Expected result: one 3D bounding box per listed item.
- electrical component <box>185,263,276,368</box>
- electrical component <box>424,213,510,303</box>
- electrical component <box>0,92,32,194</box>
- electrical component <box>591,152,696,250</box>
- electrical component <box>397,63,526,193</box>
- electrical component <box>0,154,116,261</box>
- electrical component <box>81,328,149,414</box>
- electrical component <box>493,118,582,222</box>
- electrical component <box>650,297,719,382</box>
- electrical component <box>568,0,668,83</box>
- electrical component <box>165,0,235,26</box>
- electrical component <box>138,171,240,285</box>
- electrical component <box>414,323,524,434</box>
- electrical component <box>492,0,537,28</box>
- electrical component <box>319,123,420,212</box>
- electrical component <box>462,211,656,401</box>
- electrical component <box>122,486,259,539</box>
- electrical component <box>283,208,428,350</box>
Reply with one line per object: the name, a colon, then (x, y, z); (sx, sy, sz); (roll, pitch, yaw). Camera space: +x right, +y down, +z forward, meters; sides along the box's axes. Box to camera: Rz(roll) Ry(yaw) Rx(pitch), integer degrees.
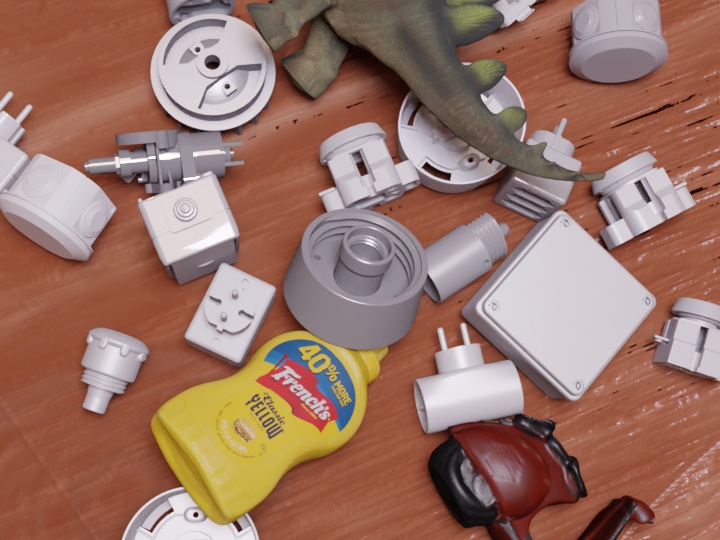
electrical component: (-0.099, 0.032, 0.820); (0.047, 0.076, 0.065); (25, 77, 0)
electrical component: (0.085, -0.013, 0.864); (0.081, 0.043, 0.043); (-33, 83, -11)
electrical component: (-0.290, -0.106, 0.847); (0.083, 0.047, 0.075); (34, 77, 2)
electrical component: (0.226, -0.060, 0.881); (0.078, 0.058, 0.057); (-27, 85, -10)
electrical component: (0.079, -0.113, 0.874); (0.099, 0.064, 0.099); (1, 78, -6)
electrical component: (-0.232, -0.046, 0.824); (0.080, 0.080, 0.051); (30, 72, 2)
electrical component: (-0.192, 0.078, 0.820); (0.048, 0.048, 0.062); (20, 84, -1)
electrical component: (0.150, -0.087, 0.875); (0.047, 0.065, 0.076); (25, 77, -1)
electrical component: (0.270, 0.054, 0.867); (0.066, 0.048, 0.055); (18, 84, -1)
electrical component: (0.214, -0.193, 0.897); (0.080, 0.080, 0.051); (2, 73, -5)
electrical component: (-0.136, -0.233, 0.886); (0.055, 0.055, 0.047); (-15, 76, -8)
electrical component: (-0.128, -0.030, 0.821); (0.062, 0.096, 0.061); (-23, 85, -9)
electrical component: (0.081, 0.082, 0.844); (0.077, 0.043, 0.079); (-11, 79, -8)
electrical component: (0.141, -0.263, 0.912); (0.121, 0.079, 0.063); (-44, 107, -12)
electrical component: (0.001, -0.081, 0.864); (0.078, 0.058, 0.057); (-23, 81, 0)
electrical component: (0.157, 0.029, 0.851); (0.109, 0.056, 0.108); (43, 78, -3)
electrical component: (-0.122, 0.209, 0.787); (0.099, 0.064, 0.099); (1, 78, -5)
electrical component: (0.000, 0.000, 0.821); (0.108, 0.060, 0.108); (9, 47, -10)
